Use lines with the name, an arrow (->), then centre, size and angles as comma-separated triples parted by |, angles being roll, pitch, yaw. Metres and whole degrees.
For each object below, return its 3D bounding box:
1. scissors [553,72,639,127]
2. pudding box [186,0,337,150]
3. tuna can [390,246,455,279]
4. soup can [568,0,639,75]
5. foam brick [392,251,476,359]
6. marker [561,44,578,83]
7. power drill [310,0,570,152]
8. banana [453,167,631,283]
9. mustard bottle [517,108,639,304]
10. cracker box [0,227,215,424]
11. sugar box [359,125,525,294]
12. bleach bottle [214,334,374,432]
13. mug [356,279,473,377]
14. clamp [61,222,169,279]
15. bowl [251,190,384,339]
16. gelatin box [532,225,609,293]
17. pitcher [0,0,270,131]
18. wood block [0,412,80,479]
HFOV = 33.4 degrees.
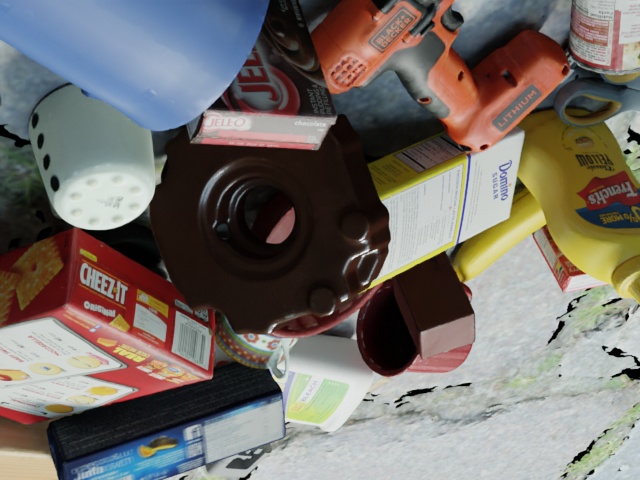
scissors -> 0.279, -0.133, 0.896 | 0.201, 0.016, 0.096 | -8, 136, -32
pudding box -> -0.047, -0.112, 0.689 | 0.089, 0.113, 0.039 | 1, 143, -27
tuna can -> 0.079, -0.003, 0.959 | 0.086, 0.034, 0.086 | -13, 143, -10
soup can -> 0.212, -0.178, 0.754 | 0.068, 0.068, 0.102 | -15, 133, -7
foam brick -> 0.101, 0.057, 0.950 | 0.053, 0.078, 0.051 | -17, 143, -4
marker -> 0.219, -0.170, 0.822 | 0.020, 0.020, 0.121 | 10, 134, -35
power drill -> 0.100, -0.152, 0.758 | 0.185, 0.057, 0.187 | -42, 137, 20
banana -> 0.197, -0.020, 0.992 | 0.198, 0.037, 0.069 | -32, 141, 16
mustard bottle -> 0.227, -0.024, 0.869 | 0.096, 0.192, 0.058 | -2, 140, -24
cracker box -> -0.214, 0.075, 0.840 | 0.214, 0.072, 0.164 | -17, 147, 29
sugar box -> 0.084, -0.032, 0.857 | 0.175, 0.048, 0.093 | -26, 137, -32
bleach bottle -> -0.074, 0.129, 1.033 | 0.250, 0.068, 0.103 | 11, 128, -33
mug -> 0.102, 0.080, 1.034 | 0.081, 0.093, 0.117 | 9, 131, -41
clamp -> -0.144, 0.036, 0.893 | 0.171, 0.039, 0.120 | 12, 118, -30
bowl -> -0.006, 0.001, 0.881 | 0.161, 0.055, 0.162 | -24, 136, -26
gelatin box -> 0.261, 0.008, 1.027 | 0.089, 0.073, 0.030 | -10, 142, -14
pitcher -> -0.143, -0.170, 0.559 | 0.242, 0.145, 0.149 | 27, 91, -42
wood block -> -0.289, 0.181, 0.974 | 0.205, 0.090, 0.091 | 15, 130, -39
